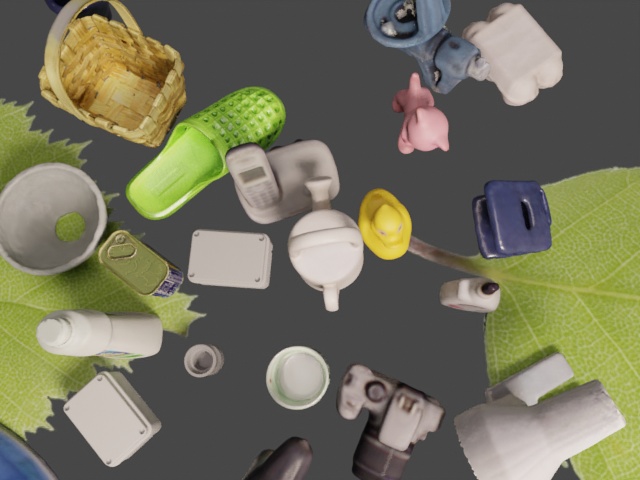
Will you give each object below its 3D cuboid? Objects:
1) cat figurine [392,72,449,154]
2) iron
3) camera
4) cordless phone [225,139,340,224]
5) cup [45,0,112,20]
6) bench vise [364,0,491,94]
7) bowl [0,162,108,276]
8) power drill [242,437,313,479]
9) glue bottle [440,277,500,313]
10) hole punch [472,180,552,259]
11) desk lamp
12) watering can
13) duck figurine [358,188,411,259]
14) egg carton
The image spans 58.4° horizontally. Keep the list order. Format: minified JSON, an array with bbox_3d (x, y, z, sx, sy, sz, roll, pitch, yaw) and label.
[{"bbox_3d":[0.145,-0.177,0.823,0.067,0.118,0.128,-9,79,2],"label":"cat figurine"},{"bbox_3d":[-0.459,0.323,0.754,0.258,0.141,0.119,26,82,7],"label":"iron"},{"bbox_3d":[0.079,0.250,0.759,0.143,0.101,0.137,23,82,7],"label":"camera"},{"bbox_3d":[-0.051,-0.096,0.785,0.147,0.185,0.094,-22,79,-1],"label":"cordless phone"},{"bbox_3d":[-0.381,-0.378,0.899,0.117,0.095,0.092,28,83,8],"label":"cup"},{"bbox_3d":[0.157,-0.315,0.796,0.207,0.220,0.121,22,82,7],"label":"bench vise"},{"bbox_3d":[-0.385,-0.026,0.847,0.167,0.075,0.167,-1,80,3],"label":"bowl"},{"bbox_3d":[-0.077,0.326,0.699,0.075,0.208,0.230,33,83,9],"label":"power drill"},{"bbox_3d":[0.205,0.069,0.748,0.078,0.173,0.037,6,80,5],"label":"glue bottle"},{"bbox_3d":[0.275,-0.033,0.804,0.101,0.091,0.109,-8,79,2],"label":"hole punch"},{"bbox_3d":[0.260,0.223,0.697,0.203,0.213,0.118,-30,79,-2],"label":"desk lamp"},{"bbox_3d":[0.005,0.003,0.760,0.101,0.194,0.173,-28,79,-2],"label":"watering can"},{"bbox_3d":[0.093,-0.028,0.816,0.077,0.086,0.104,-16,79,0],"label":"duck figurine"},{"bbox_3d":[0.288,-0.278,0.859,0.107,0.069,0.150,-36,80,-3],"label":"egg carton"}]
